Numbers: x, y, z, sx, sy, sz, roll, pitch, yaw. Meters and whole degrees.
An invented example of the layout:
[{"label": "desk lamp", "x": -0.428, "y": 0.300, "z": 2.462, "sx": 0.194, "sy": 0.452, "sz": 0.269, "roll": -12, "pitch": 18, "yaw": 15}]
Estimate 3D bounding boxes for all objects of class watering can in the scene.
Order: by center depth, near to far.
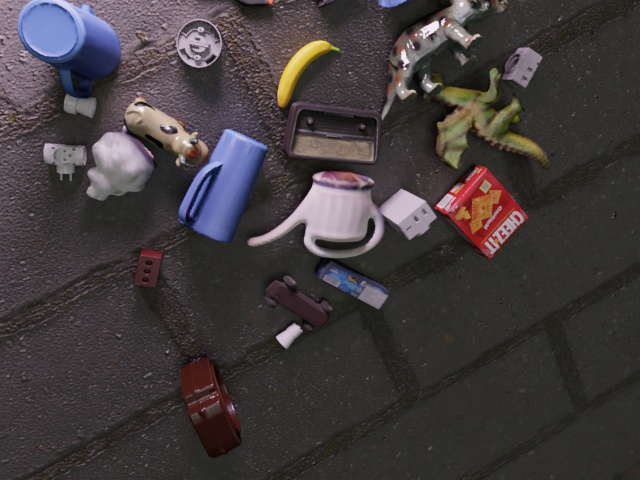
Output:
[{"label": "watering can", "x": 0.004, "y": -0.064, "z": 1.269, "sx": 0.348, "sy": 0.105, "sz": 0.222, "roll": 3, "pitch": 104, "yaw": -17}]

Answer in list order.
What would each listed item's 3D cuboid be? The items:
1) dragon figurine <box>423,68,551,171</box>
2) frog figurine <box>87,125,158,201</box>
[{"label": "dragon figurine", "x": 0.404, "y": -0.278, "z": 1.318, "sx": 0.242, "sy": 0.123, "sz": 0.407, "roll": -37, "pitch": 102, "yaw": 5}, {"label": "frog figurine", "x": -0.443, "y": -0.153, "z": 1.114, "sx": 0.161, "sy": 0.124, "sz": 0.135, "roll": -44, "pitch": 133, "yaw": -12}]
